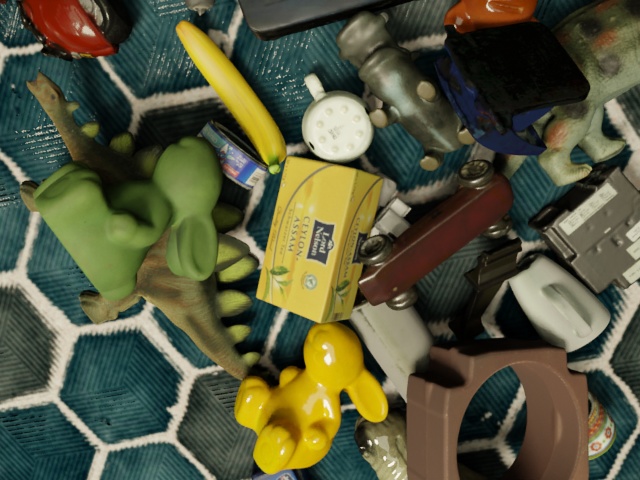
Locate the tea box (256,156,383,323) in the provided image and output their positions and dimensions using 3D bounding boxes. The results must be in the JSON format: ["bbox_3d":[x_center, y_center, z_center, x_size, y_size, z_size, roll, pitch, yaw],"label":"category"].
[{"bbox_3d":[-0.001,-0.002,0.609,0.098,0.068,0.169,15,94,34],"label":"tea box"}]

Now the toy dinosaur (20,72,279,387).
[{"bbox_3d":[-0.180,0.023,0.631,0.199,0.105,0.470,-24,112,2],"label":"toy dinosaur"}]

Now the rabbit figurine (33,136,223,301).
[{"bbox_3d":[-0.160,-0.028,0.522,0.170,0.121,0.159,-36,107,-18],"label":"rabbit figurine"}]

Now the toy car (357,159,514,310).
[{"bbox_3d":[0.125,-0.005,0.588,0.202,0.053,0.089,-37,125,-4],"label":"toy car"}]

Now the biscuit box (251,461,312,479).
[{"bbox_3d":[-0.025,0.374,0.724,0.059,0.063,0.202,-23,102,5],"label":"biscuit box"}]

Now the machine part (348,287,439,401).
[{"bbox_3d":[0.101,0.128,0.660,0.079,0.079,0.243,-35,100,8],"label":"machine part"}]

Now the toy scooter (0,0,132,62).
[{"bbox_3d":[-0.300,-0.267,0.582,0.135,0.075,0.183,-29,97,6],"label":"toy scooter"}]

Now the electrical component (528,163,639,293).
[{"bbox_3d":[0.336,-0.006,0.635,0.115,0.058,0.134,-41,99,11],"label":"electrical component"}]

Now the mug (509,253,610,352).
[{"bbox_3d":[0.274,0.072,0.633,0.081,0.109,0.107,-42,86,17],"label":"mug"}]

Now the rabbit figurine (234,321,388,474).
[{"bbox_3d":[0.003,0.178,0.634,0.162,0.122,0.173,18,102,-26],"label":"rabbit figurine"}]

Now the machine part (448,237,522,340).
[{"bbox_3d":[0.192,0.060,0.631,0.039,0.084,0.138,39,133,31],"label":"machine part"}]

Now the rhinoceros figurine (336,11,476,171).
[{"bbox_3d":[0.096,-0.163,0.581,0.190,0.112,0.073,40,128,-20],"label":"rhinoceros figurine"}]

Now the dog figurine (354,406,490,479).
[{"bbox_3d":[0.146,0.290,0.679,0.172,0.121,0.190,-18,94,-7],"label":"dog figurine"}]

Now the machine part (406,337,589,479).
[{"bbox_3d":[0.199,0.215,0.606,0.201,0.087,0.201,1,89,-24],"label":"machine part"}]

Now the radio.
[{"bbox_3d":[0.016,-0.303,0.569,0.230,0.073,0.131,-14,103,6],"label":"radio"}]

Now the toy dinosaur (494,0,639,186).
[{"bbox_3d":[0.305,-0.189,0.570,0.405,0.131,0.192,-30,84,17],"label":"toy dinosaur"}]

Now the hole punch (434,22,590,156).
[{"bbox_3d":[0.177,-0.143,0.533,0.116,0.092,0.142,-10,64,-12],"label":"hole punch"}]

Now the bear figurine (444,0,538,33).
[{"bbox_3d":[0.196,-0.307,0.557,0.120,0.132,0.195,6,121,1],"label":"bear figurine"}]

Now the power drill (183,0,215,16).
[{"bbox_3d":[-0.205,-0.353,0.530,0.207,0.086,0.231,-2,97,-20],"label":"power drill"}]
